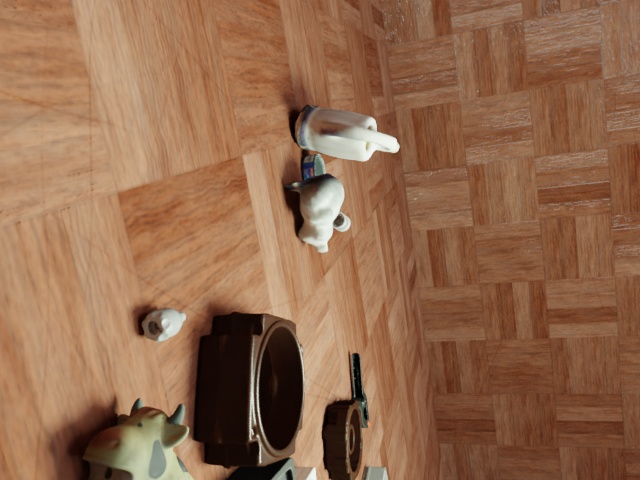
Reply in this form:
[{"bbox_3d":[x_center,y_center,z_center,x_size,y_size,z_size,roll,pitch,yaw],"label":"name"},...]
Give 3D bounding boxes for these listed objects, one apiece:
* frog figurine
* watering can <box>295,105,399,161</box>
[{"bbox_3d":[0.003,-0.054,1.078,0.138,0.123,0.159,-120,-169,-86],"label":"frog figurine"},{"bbox_3d":[0.071,-0.238,1.192,0.349,0.225,0.103,-18,121,-74],"label":"watering can"}]
